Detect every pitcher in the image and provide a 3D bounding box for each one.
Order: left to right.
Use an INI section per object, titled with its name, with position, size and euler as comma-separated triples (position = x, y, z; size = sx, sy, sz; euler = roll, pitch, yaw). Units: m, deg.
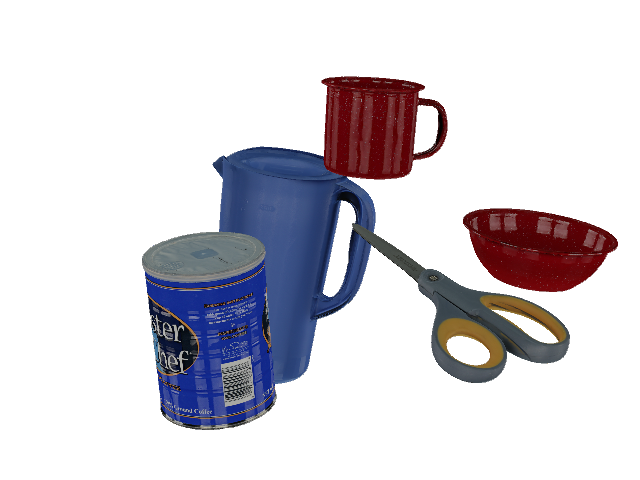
[pitcher]
position = -0.042, 0.029, 1.145
size = 0.144, 0.243, 0.149
euler = 0, 19, -23

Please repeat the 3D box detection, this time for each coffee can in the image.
[coffee can]
position = -0.093, 0.075, 0.910
size = 0.103, 0.140, 0.103
euler = -3, 20, 1

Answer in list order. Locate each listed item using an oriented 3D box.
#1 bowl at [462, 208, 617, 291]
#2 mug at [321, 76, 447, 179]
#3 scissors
[bowl]
position = 0.227, 0.013, 1.126
size = 0.162, 0.055, 0.162
euler = 6, 17, -2
[mug]
position = 0.057, -0.102, 0.968
size = 0.117, 0.081, 0.093
euler = 1, 15, -6
[scissors]
position = 0.071, 0.041, 0.725
size = 0.202, 0.016, 0.096
euler = 24, 40, 35
